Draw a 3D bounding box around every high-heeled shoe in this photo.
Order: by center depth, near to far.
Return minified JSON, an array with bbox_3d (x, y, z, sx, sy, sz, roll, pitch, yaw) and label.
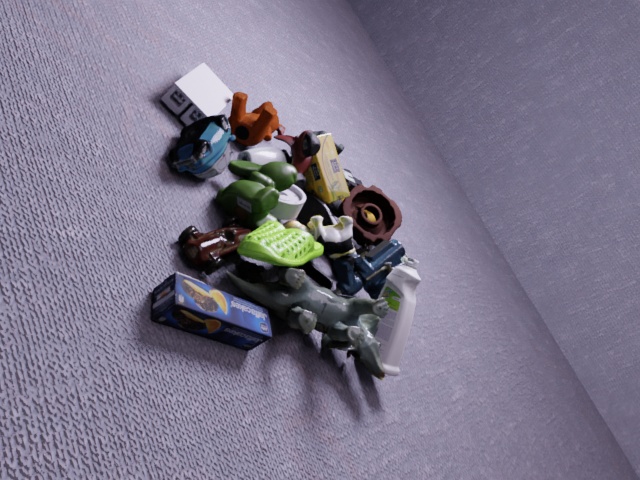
[{"bbox_3d":[0.030,-0.016,1.363,0.145,0.086,0.249,18,45,-60],"label":"high-heeled shoe"}]

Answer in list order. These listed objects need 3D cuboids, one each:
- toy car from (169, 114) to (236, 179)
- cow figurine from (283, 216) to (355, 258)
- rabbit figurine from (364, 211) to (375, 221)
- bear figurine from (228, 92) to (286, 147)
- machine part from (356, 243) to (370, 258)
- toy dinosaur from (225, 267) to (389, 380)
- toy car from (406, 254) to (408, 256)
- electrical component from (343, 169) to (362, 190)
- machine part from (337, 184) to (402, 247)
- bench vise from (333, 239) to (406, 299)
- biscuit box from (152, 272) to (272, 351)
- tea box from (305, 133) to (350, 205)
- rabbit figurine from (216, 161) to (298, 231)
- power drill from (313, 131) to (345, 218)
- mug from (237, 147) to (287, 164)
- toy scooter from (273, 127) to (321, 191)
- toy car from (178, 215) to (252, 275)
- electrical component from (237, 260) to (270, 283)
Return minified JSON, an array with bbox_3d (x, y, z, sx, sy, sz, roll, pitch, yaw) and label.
[{"bbox_3d":[-0.230,-0.180,1.094,0.102,0.109,0.162,59,29,-35],"label":"toy car"},{"bbox_3d":[-0.004,-0.003,1.242,0.068,0.167,0.098,99,-12,-77],"label":"cow figurine"},{"bbox_3d":[0.120,-0.067,1.566,0.173,0.122,0.162,40,36,2],"label":"rabbit figurine"},{"bbox_3d":[-0.149,-0.310,1.356,0.120,0.131,0.196,29,33,5],"label":"bear figurine"},{"bbox_3d":[0.126,0.081,1.415,0.138,0.084,0.039,56,2,-16],"label":"machine part"},{"bbox_3d":[-0.015,0.134,1.046,0.404,0.192,0.131,29,69,-18],"label":"toy dinosaur"},{"bbox_3d":[0.228,0.109,1.543,0.056,0.073,0.202,38,30,-23],"label":"toy car"},{"bbox_3d":[0.082,-0.184,1.680,0.119,0.048,0.075,16,45,-53],"label":"electrical component"},{"bbox_3d":[0.132,-0.063,1.445,0.179,0.056,0.179,11,61,-21],"label":"machine part"},{"bbox_3d":[0.138,0.120,1.290,0.224,0.129,0.240,-41,114,-31],"label":"bench vise"},{"bbox_3d":[-0.170,0.121,0.871,0.202,0.063,0.059,29,37,-41],"label":"biscuit box"},{"bbox_3d":[0.003,-0.175,1.368,0.068,0.098,0.169,-18,92,-30],"label":"tea box"},{"bbox_3d":[-0.125,-0.105,1.137,0.159,0.121,0.170,22,49,26],"label":"rabbit figurine"},{"bbox_3d":[0.008,-0.187,1.495,0.232,0.086,0.207,34,56,-27],"label":"power drill"},{"bbox_3d":[-0.143,-0.168,1.264,0.107,0.081,0.109,-1,91,-50],"label":"mug"},{"bbox_3d":[-0.076,-0.203,1.323,0.075,0.183,0.135,-11,46,-47],"label":"toy scooter"},{"bbox_3d":[-0.178,0.002,1.003,0.089,0.053,0.202,48,27,10],"label":"toy car"},{"bbox_3d":[-0.134,0.070,1.040,0.094,0.021,0.063,9,51,-56],"label":"electrical component"}]
